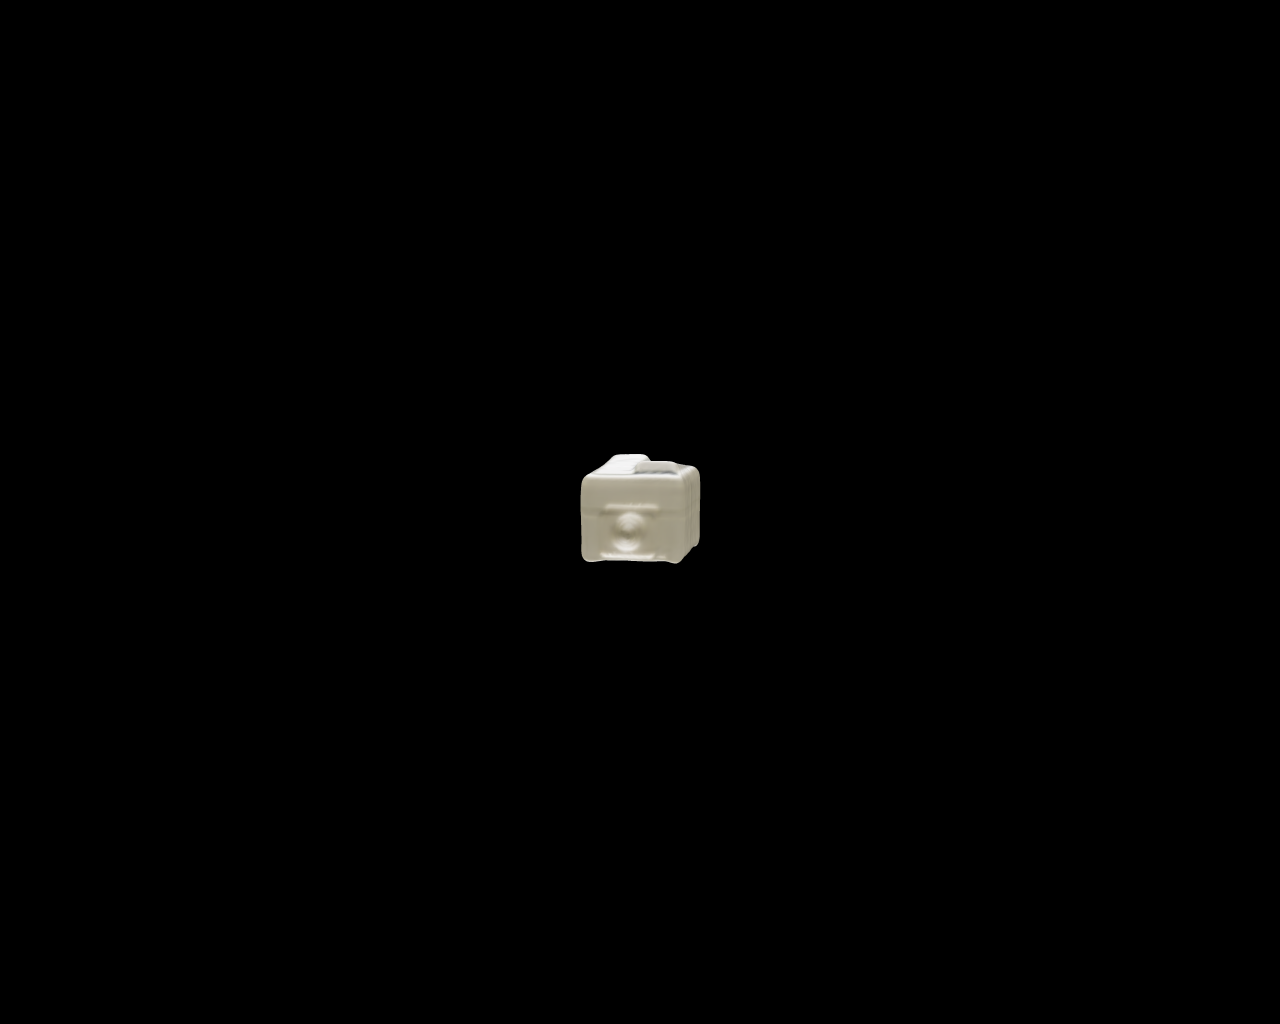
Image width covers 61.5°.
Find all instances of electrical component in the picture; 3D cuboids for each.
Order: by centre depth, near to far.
[{"bbox_3d":[0.001,-0.003,0.650,0.062,0.061,0.096,1,7,11],"label":"electrical component"}]
